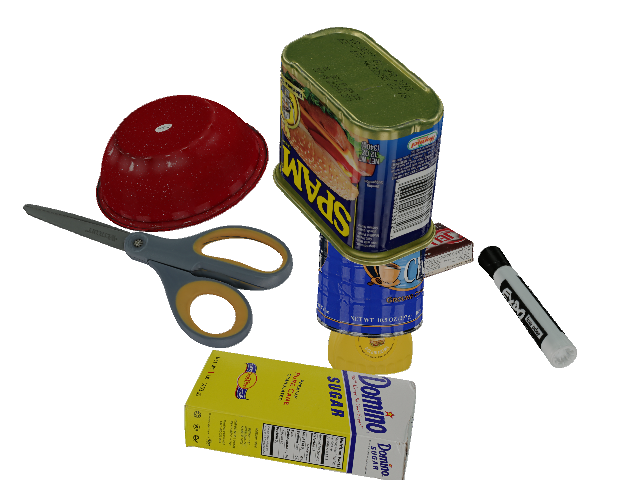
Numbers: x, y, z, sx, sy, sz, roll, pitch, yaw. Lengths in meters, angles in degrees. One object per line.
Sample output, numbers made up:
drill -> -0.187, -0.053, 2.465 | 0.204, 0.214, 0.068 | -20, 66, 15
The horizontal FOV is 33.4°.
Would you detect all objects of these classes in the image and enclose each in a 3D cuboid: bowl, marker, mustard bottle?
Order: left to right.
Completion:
bowl -> -0.130, -0.080, 0.944 | 0.162, 0.055, 0.162 | -9, 41, 8
mustard bottle -> 0.062, 0.055, 1.216 | 0.096, 0.192, 0.058 | 1, 14, -11
marker -> 0.138, 0.041, 0.725 | 0.020, 0.020, 0.121 | 0, 33, -20

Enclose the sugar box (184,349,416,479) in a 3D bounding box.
sugar box -> -0.014, 0.138, 0.859 | 0.176, 0.048, 0.093 | 6, 25, 7

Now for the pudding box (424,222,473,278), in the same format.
pudding box -> 0.160, 0.016, 1.608 | 0.113, 0.039, 0.090 | -19, 28, -23

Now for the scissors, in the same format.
scissors -> -0.119, 0.022, 0.722 | 0.202, 0.096, 0.016 | 4, -29, 11

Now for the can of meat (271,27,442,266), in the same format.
can of meat -> 0.018, -0.051, 0.558 | 0.057, 0.084, 0.102 | -21, 46, -25

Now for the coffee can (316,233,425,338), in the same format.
coffee can -> 0.049, 0.008, 1.007 | 0.103, 0.140, 0.103 | 2, 16, -1
